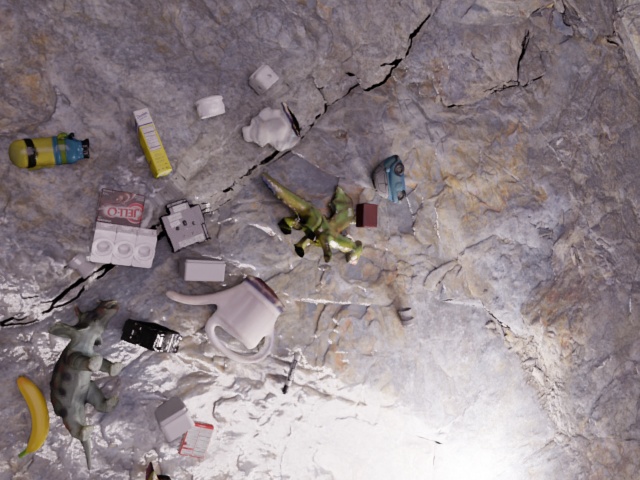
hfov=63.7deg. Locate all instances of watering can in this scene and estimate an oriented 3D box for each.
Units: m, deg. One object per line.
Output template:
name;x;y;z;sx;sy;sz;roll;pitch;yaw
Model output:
watering can;-0.239;0.190;1.434;0.343;0.104;0.227;48;70;-22

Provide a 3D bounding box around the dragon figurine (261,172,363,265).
dragon figurine;0.005;-0.080;1.588;0.247;0.121;0.407;-40;105;-38

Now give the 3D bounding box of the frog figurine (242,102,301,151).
frog figurine;-0.144;-0.324;1.534;0.158;0.125;0.136;-24;109;13
